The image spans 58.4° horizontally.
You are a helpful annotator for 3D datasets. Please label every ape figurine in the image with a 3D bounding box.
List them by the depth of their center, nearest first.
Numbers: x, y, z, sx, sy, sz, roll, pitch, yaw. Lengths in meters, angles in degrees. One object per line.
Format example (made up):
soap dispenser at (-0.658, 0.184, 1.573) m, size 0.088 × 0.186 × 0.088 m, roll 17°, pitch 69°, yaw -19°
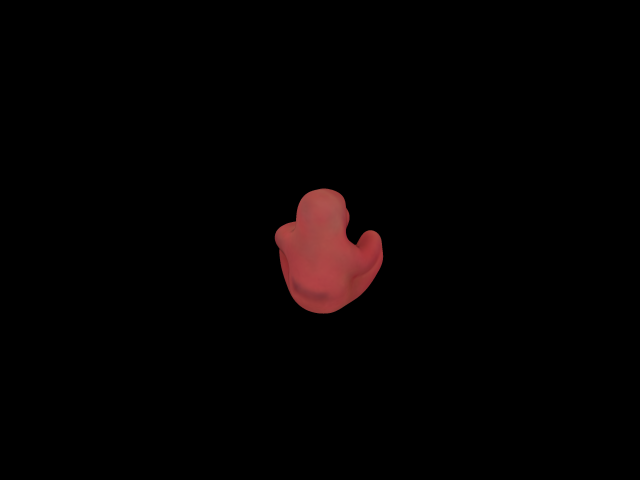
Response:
ape figurine at (0.004, 0.001, 0.400) m, size 0.077 × 0.092 × 0.076 m, roll 21°, pitch 54°, yaw 16°
